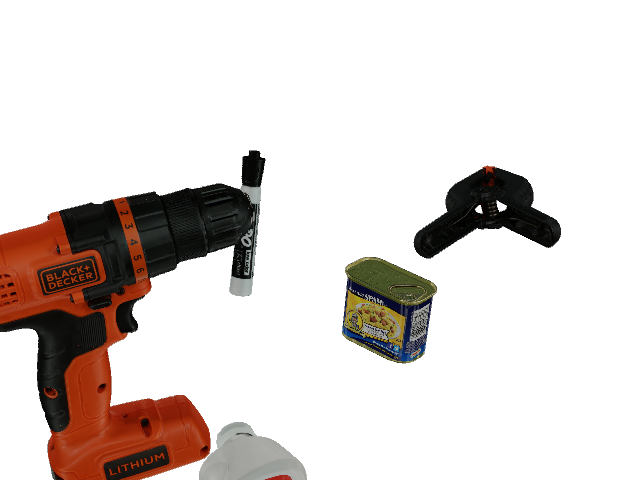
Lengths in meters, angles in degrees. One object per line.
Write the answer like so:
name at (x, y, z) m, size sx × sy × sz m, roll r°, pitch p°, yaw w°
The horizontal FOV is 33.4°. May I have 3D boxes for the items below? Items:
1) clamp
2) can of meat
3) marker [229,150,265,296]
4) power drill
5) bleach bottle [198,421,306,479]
clamp at (0.158, -0.027, 0.943) m, size 0.120 × 0.039 × 0.171 m, roll 4°, pitch 26°, yaw 19°
can of meat at (0.073, 0.078, 1.175) m, size 0.102 × 0.084 × 0.057 m, roll 25°, pitch 33°, yaw 33°
marker at (-0.060, -0.014, 0.878) m, size 0.020 × 0.121 × 0.020 m, roll 6°, pitch 13°, yaw -2°
power drill at (-0.121, 0.061, 0.676) m, size 0.184 × 0.188 × 0.057 m, roll -14°, pitch 28°, yaw -12°
bleach bottle at (-0.042, 0.215, 0.718) m, size 0.102 × 0.068 × 0.251 m, roll -11°, pitch 32°, yaw -11°
